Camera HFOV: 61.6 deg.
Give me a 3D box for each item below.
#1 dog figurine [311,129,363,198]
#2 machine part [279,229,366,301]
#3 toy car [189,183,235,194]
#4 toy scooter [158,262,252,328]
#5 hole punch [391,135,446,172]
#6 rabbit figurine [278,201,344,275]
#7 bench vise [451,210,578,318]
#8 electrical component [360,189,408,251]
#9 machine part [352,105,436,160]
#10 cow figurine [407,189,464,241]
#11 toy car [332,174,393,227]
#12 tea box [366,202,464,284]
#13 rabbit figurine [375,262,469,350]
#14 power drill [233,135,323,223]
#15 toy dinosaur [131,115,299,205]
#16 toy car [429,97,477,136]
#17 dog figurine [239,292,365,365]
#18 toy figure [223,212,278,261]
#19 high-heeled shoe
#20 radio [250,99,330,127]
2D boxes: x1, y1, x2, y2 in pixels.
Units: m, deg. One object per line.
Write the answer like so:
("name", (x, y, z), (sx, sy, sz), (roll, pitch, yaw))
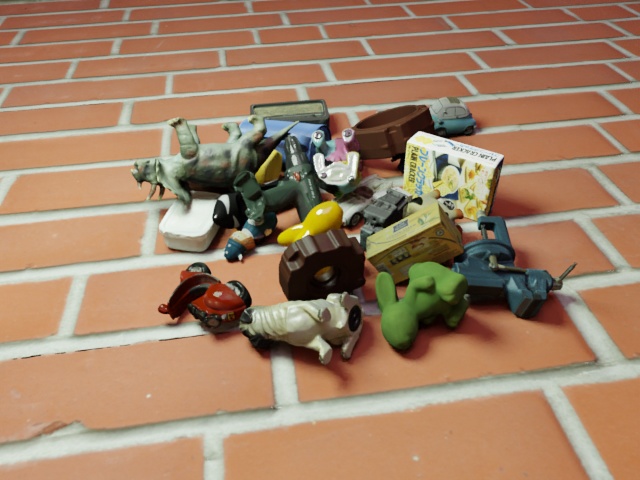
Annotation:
("dog figurine", (0.055, -0.179, 1.319), (0.109, 0.219, 0.191), (-8, 77, 10))
("machine part", (0.006, 0.061, 1.024), (0.179, 0.179, 0.056), (-14, 43, -15))
("toy car", (-0.269, -0.128, 1.334), (0.202, 0.053, 0.089), (3, 2, 3))
("toy scooter", (-0.230, 0.117, 1.037), (0.184, 0.075, 0.135), (25, 47, 32))
("hole punch", (0.274, -0.214, 1.423), (0.142, 0.092, 0.116), (-39, 24, -33))
("rabbit figurine", (-0.002, -0.003, 1.098), (0.162, 0.173, 0.122), (-13, 45, -20))
("bench vise", (0.366, 0.033, 1.080), (0.224, 0.128, 0.241), (-3, 49, 6))
("electrical component", (0.136, -0.031, 1.171), (0.058, 0.114, 0.134), (22, 44, 29))
("machine part", (0.190, -0.293, 1.450), (0.201, 0.087, 0.201), (-37, 27, -33))
("cow figurine", (0.249, -0.030, 1.187), (0.127, 0.085, 0.195), (-17, 38, -9))
("toy car", (0.096, -0.096, 1.294), (0.074, 0.056, 0.202), (30, 49, 32))
("tea box", (0.187, 0.010, 1.073), (0.170, 0.098, 0.068), (-28, 32, 25))
("rabbit figurine", (0.171, 0.118, 0.994), (0.159, 0.121, 0.170), (37, 68, 28))
("power drill", (-0.092, -0.128, 1.223), (0.207, 0.086, 0.232), (-15, 80, -49))
("toy dinosaur", (-0.229, -0.184, 1.243), (0.405, 0.192, 0.131), (-6, 5, -16))
("toy car", (0.378, -0.363, 1.570), (0.162, 0.102, 0.109), (-6, 41, -2))
("dog figurine", (-0.033, 0.145, 0.992), (0.191, 0.121, 0.172), (5, 1, 36))
("toy figure", (-0.160, -0.012, 1.204), (0.064, 0.057, 0.154), (-4, 30, 47))
("high-heeled shoe", (-0.140, -0.087, 1.247), (0.145, 0.086, 0.249), (-10, 17, 21))
("radio", (-0.088, -0.351, 1.590), (0.230, 0.073, 0.131), (-7, 40, -6))
